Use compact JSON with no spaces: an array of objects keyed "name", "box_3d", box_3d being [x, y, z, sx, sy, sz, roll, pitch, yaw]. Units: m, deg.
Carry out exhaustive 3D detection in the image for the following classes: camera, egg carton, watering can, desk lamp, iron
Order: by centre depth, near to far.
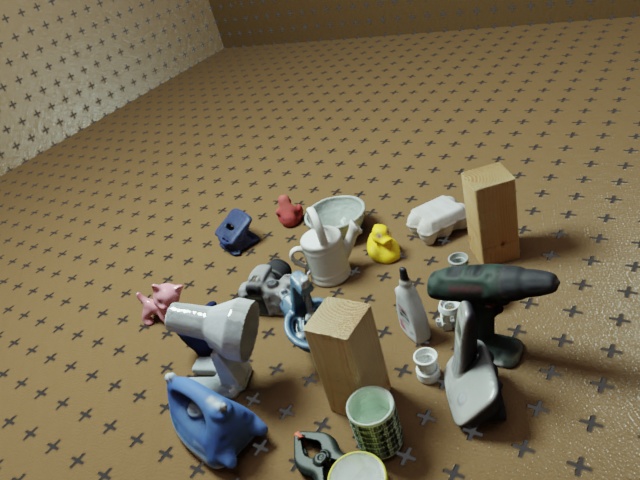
[{"name":"iron","box_3d":[-0.223,0.304,1.050,0.257,0.142,0.119,15,44,39]},{"name":"desk lamp","box_3d":[-0.202,0.207,1.120,0.202,0.214,0.118,-4,34,18]},{"name":"camera","box_3d":[-0.106,0.099,1.346,0.142,0.101,0.137,0,36,24]},{"name":"watering can","box_3d":[0.012,0.004,1.352,0.173,0.194,0.100,-31,35,-21]},{"name":"egg carton","box_3d":[0.296,-0.052,1.430,0.150,0.069,0.107,-25,34,-14]}]

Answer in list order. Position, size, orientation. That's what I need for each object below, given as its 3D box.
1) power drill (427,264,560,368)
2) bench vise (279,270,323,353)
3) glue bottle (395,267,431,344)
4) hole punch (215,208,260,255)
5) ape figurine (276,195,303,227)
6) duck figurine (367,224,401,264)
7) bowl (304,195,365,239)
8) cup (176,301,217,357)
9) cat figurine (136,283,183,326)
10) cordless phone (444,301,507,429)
[{"name":"power drill","box_3d":[0.310,0.127,1.025,0.228,0.209,0.076,7,39,32]},{"name":"bench vise","box_3d":[-0.042,0.142,1.144,0.206,0.220,0.122,17,45,40]},{"name":"glue bottle","box_3d":[0.175,0.121,1.124,0.037,0.173,0.078,-27,34,-16]},{"name":"hole punch","box_3d":[-0.237,-0.024,1.598,0.101,0.091,0.108,-33,36,-25]},{"name":"ape figurine","box_3d":[-0.092,-0.089,1.632,0.077,0.092,0.076,-4,35,19]},{"name":"duck figurine","box_3d":[0.150,-0.001,1.401,0.077,0.086,0.104,-25,34,-13]},{"name":"bowl","box_3d":[0.046,-0.047,1.526,0.167,0.075,0.167,-11,33,8]},{"name":"cup","box_3d":[-0.254,0.201,1.263,0.091,0.095,0.118,4,38,28]},{"name":"cat figurine","box_3d":[-0.385,0.145,1.382,0.127,0.118,0.067,-2,35,20]},{"name":"cordless phone","box_3d":[0.250,0.206,0.953,0.094,0.185,0.147,-13,33,5]}]
